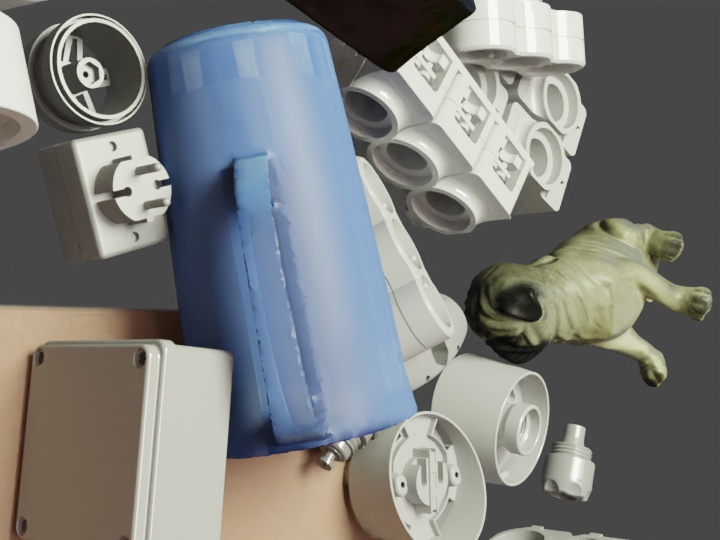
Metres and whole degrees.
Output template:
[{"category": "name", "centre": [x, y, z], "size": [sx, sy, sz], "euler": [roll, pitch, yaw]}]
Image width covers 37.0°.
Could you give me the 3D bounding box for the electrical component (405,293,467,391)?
[{"category": "electrical component", "centre": [0.032, 0.038, 0.774], "size": [0.077, 0.043, 0.079], "euler": [-39, 113, -40]}]

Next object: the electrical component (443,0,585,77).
[{"category": "electrical component", "centre": [0.111, -0.186, 0.778], "size": [0.138, 0.052, 0.073], "euler": [-2, 88, -46]}]

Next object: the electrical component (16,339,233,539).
[{"category": "electrical component", "centre": [-0.124, 0.093, 0.563], "size": [0.056, 0.109, 0.108], "euler": [12, 78, -47]}]

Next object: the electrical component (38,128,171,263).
[{"category": "electrical component", "centre": [-0.130, -0.043, 0.590], "size": [0.047, 0.077, 0.065], "euler": [-21, 101, -45]}]

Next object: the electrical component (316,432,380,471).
[{"category": "electrical component", "centre": [-0.005, 0.103, 0.733], "size": [0.040, 0.040, 0.078], "euler": [56, 51, -27]}]

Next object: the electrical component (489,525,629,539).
[{"category": "electrical component", "centre": [0.117, 0.253, 0.799], "size": [0.186, 0.105, 0.060], "euler": [-20, 101, -45]}]

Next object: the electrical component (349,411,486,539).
[{"category": "electrical component", "centre": [0.042, 0.149, 0.759], "size": [0.099, 0.064, 0.099], "euler": [5, 83, -46]}]

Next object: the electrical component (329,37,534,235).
[{"category": "electrical component", "centre": [0.042, -0.097, 0.762], "size": [0.150, 0.089, 0.061], "euler": [47, 56, -33]}]

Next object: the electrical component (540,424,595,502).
[{"category": "electrical component", "centre": [0.179, 0.163, 0.915], "size": [0.043, 0.043, 0.062], "euler": [31, 64, -40]}]

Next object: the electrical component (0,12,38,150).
[{"category": "electrical component", "centre": [-0.207, -0.092, 0.497], "size": [0.108, 0.108, 0.060], "euler": [-1, 81, -46]}]

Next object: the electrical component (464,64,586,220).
[{"category": "electrical component", "centre": [0.104, -0.136, 0.850], "size": [0.186, 0.060, 0.105], "euler": [39, 60, -37]}]

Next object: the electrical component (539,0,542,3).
[{"category": "electrical component", "centre": [0.103, -0.238, 0.858], "size": [0.095, 0.059, 0.053], "euler": [19, 73, -43]}]

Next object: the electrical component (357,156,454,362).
[{"category": "electrical component", "centre": [0.000, 0.000, 0.727], "size": [0.138, 0.074, 0.052], "euler": [63, 14, 11]}]

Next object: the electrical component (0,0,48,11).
[{"category": "electrical component", "centre": [-0.191, -0.185, 0.550], "size": [0.108, 0.060, 0.108], "euler": [5, 83, -46]}]

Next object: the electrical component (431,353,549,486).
[{"category": "electrical component", "centre": [0.105, 0.118, 0.845], "size": [0.099, 0.064, 0.099], "euler": [-17, 111, -52]}]
